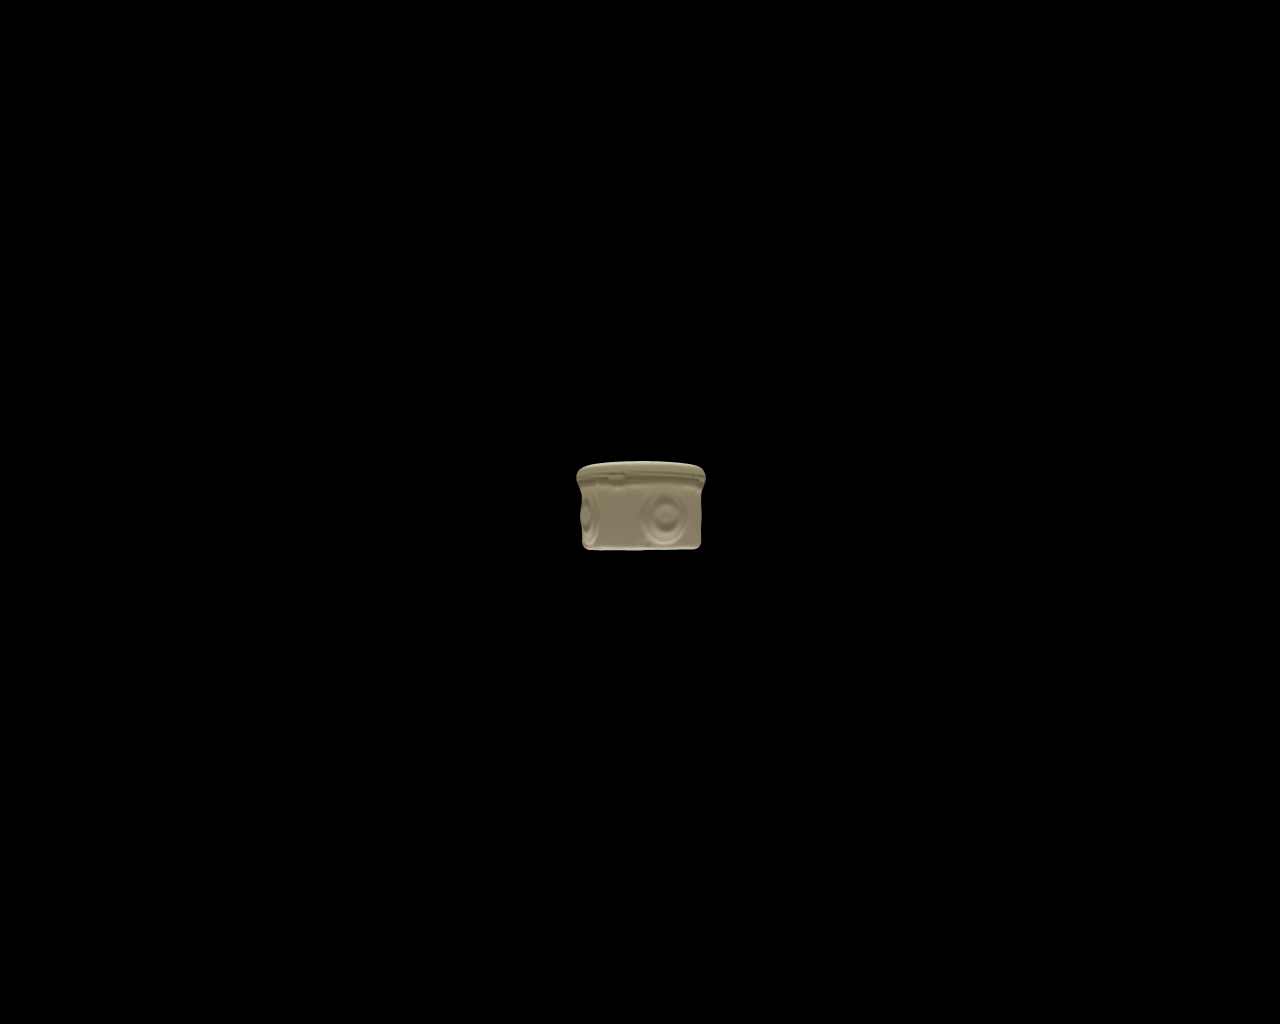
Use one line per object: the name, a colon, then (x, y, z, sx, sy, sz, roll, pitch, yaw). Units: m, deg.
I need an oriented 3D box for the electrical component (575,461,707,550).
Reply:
electrical component: (0.001, -0.003, 0.650, 0.080, 0.051, 0.080, 0, -3, 0)
